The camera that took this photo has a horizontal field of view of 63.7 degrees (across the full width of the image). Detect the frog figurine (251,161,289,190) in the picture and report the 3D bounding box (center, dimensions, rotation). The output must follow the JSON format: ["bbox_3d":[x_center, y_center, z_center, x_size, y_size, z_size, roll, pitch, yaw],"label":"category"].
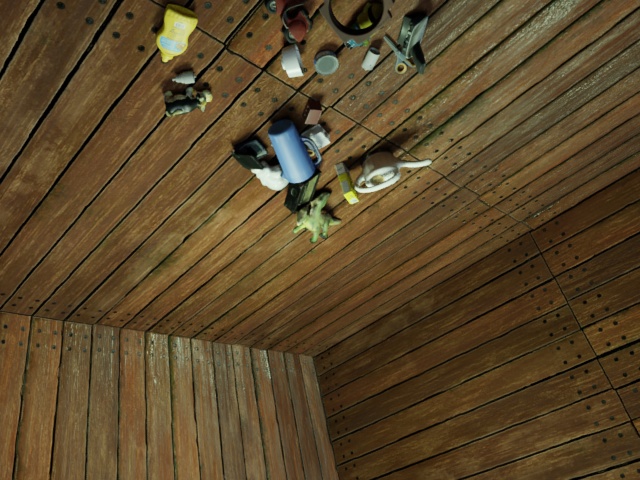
[{"bbox_3d":[-0.209,-0.278,2.195,0.136,0.124,0.159,-17,165,41],"label":"frog figurine"}]

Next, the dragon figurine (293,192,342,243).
[{"bbox_3d":[0.008,-0.125,2.490,0.415,0.123,0.237,-26,146,-48],"label":"dragon figurine"}]

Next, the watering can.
[{"bbox_3d":[0.304,-0.316,2.243,0.346,0.230,0.102,-23,128,12],"label":"watering can"}]
